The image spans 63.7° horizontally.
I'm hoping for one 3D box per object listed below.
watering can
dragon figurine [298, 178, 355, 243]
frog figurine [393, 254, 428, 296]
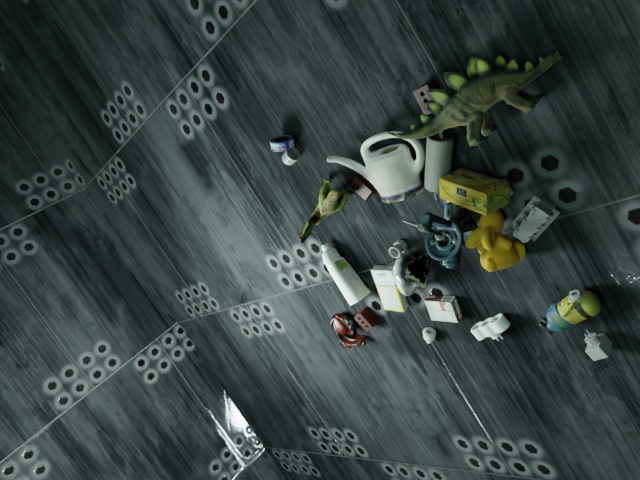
[{"bbox_3d":[0.189,-0.218,1.615,0.345,0.106,0.222,-10,111,44],"label":"watering can"},{"bbox_3d":[0.005,-0.088,1.740,0.122,0.413,0.241,31,99,-1],"label":"dragon figurine"},{"bbox_3d":[0.292,0.126,1.774,0.157,0.123,0.139,-42,56,58],"label":"frog figurine"}]
